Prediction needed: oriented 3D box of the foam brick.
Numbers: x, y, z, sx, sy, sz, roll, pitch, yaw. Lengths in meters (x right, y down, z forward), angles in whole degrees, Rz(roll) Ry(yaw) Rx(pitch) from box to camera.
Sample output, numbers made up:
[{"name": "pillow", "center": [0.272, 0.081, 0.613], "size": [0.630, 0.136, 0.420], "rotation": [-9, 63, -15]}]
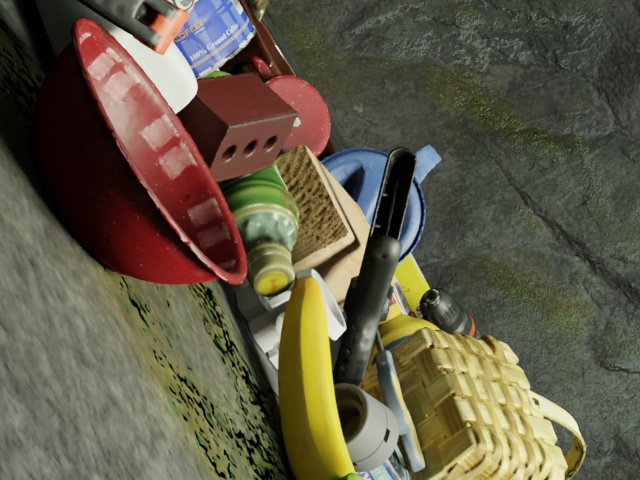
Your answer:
[{"name": "foam brick", "center": [-0.065, -0.079, 0.745], "size": [0.051, 0.053, 0.078], "rotation": [44, 36, 20]}]

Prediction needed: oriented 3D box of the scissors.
[{"name": "scissors", "center": [0.062, 0.126, 0.919], "size": [0.202, 0.016, 0.096], "rotation": [-96, 166, -74]}]

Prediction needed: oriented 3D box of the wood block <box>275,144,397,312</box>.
[{"name": "wood block", "center": [-0.007, 0.001, 0.958], "size": [0.091, 0.090, 0.206], "rotation": [63, 7, 18]}]

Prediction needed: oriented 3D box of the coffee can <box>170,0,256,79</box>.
[{"name": "coffee can", "center": [-0.130, -0.199, 0.842], "size": [0.140, 0.103, 0.103], "rotation": [58, 8, -23]}]

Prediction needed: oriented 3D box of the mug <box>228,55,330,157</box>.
[{"name": "mug", "center": [-0.048, -0.109, 0.953], "size": [0.082, 0.093, 0.117], "rotation": [-20, -91, 54]}]

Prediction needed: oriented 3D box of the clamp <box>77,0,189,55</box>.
[{"name": "clamp", "center": [-0.152, -0.158, 0.580], "size": [0.172, 0.039, 0.120], "rotation": [31, 8, 19]}]

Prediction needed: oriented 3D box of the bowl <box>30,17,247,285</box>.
[{"name": "bowl", "center": [-0.103, -0.035, 0.564], "size": [0.162, 0.055, 0.162], "rotation": [59, 7, -13]}]

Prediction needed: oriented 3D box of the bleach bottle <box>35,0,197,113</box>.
[{"name": "bleach bottle", "center": [-0.169, -0.194, 0.719], "size": [0.251, 0.068, 0.102], "rotation": [61, 4, 27]}]

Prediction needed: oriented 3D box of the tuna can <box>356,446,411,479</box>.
[{"name": "tuna can", "center": [0.039, 0.167, 0.846], "size": [0.086, 0.034, 0.086], "rotation": [59, 7, -13]}]

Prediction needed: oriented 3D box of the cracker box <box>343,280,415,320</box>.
[{"name": "cracker box", "center": [0.103, 0.145, 1.232], "size": [0.214, 0.072, 0.164], "rotation": [60, 6, 3]}]

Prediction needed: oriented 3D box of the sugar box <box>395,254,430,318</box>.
[{"name": "sugar box", "center": [0.101, 0.087, 1.361], "size": [0.176, 0.093, 0.048], "rotation": [63, 8, 21]}]

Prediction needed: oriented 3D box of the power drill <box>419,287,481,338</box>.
[{"name": "power drill", "center": [0.182, 0.156, 1.203], "size": [0.184, 0.057, 0.188], "rotation": [51, 11, -49]}]

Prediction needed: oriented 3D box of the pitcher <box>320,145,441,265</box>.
[{"name": "pitcher", "center": [0.050, -0.033, 1.212], "size": [0.243, 0.149, 0.145], "rotation": [105, -10, -89]}]

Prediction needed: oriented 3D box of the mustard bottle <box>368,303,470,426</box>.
[{"name": "mustard bottle", "center": [0.099, 0.141, 1.115], "size": [0.191, 0.096, 0.058], "rotation": [61, 8, 6]}]

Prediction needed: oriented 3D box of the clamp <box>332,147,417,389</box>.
[{"name": "clamp", "center": [0.041, 0.037, 0.856], "size": [0.164, 0.036, 0.210], "rotation": [-71, 175, -53]}]

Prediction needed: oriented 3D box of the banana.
[{"name": "banana", "center": [0.000, 0.108, 0.693], "size": [0.037, 0.070, 0.198], "rotation": [17, 31, -24]}]
